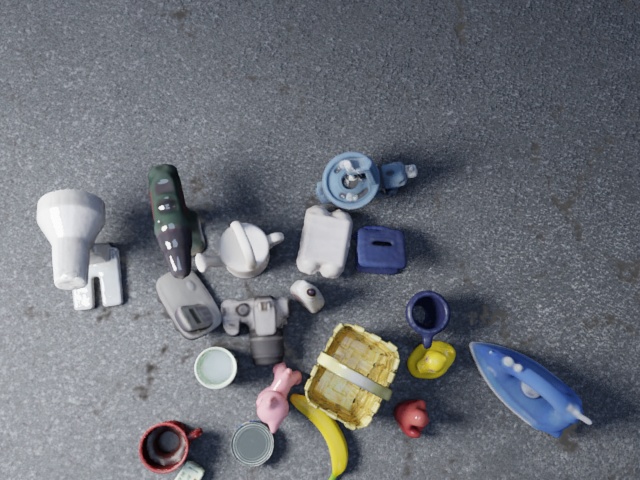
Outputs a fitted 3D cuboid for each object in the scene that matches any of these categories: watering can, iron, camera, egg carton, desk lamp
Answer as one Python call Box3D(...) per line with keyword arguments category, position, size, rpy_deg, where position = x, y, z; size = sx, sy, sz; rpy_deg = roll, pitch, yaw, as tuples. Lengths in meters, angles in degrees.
Box3D(category="watering can", position=(-0.157, 0.022, 1.138), size=(0.173, 0.194, 0.101), rpy_deg=(-42, 86, -10))
Box3D(category="iron", position=(0.429, 0.295, 1.174), size=(0.258, 0.141, 0.119), rpy_deg=(38, 79, 2))
Box3D(category="camera", position=(-0.126, 0.185, 1.161), size=(0.143, 0.100, 0.137), rpy_deg=(-4, 81, -6))
Box3D(category="egg carton", position=(0.011, 0.004, 1.220), size=(0.107, 0.069, 0.150), rpy_deg=(10, 80, -3))
Box3D(category="desk lamp", position=(-0.455, 0.024, 1.100), size=(0.118, 0.213, 0.203), rpy_deg=(-9, 81, -6))

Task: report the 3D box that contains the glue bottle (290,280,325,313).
Box3D(category="glue bottle", position=(-0.023, 0.109, 1.147), size=(0.078, 0.173, 0.037), rpy_deg=(41, 79, 3))

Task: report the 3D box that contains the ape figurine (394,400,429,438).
Box3D(category="ape figurine", position=(0.194, 0.362, 1.165), size=(0.076, 0.092, 0.078), rpy_deg=(34, 79, 1))

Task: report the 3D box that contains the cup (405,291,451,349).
Box3D(category="cup", position=(0.217, 0.168, 1.199), size=(0.091, 0.095, 0.118), rpy_deg=(2, 80, -5))

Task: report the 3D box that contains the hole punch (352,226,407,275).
Box3D(category="hole punch", position=(0.127, 0.019, 1.218), size=(0.108, 0.091, 0.101), rpy_deg=(3, 80, -5))

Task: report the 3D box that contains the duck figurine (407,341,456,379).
Box3D(category="duck figurine", position=(0.239, 0.251, 1.191), size=(0.104, 0.086, 0.077), rpy_deg=(-22, 83, -8))

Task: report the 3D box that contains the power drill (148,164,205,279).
Box3D(category="power drill", position=(-0.280, -0.025, 1.127), size=(0.075, 0.208, 0.229), rpy_deg=(-14, 82, -7))

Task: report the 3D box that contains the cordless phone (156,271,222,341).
Box3D(category="cordless phone", position=(-0.264, 0.122, 1.116), size=(0.094, 0.185, 0.147), rpy_deg=(-36, 85, -10))

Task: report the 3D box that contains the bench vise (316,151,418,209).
Box3D(category="bench vise", position=(0.098, -0.144, 1.178), size=(0.207, 0.219, 0.121), rpy_deg=(-28, 84, -9))

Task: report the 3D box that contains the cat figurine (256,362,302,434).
Box3D(category="cat figurine", position=(-0.084, 0.310, 1.135), size=(0.067, 0.117, 0.128), rpy_deg=(26, 79, 0))
